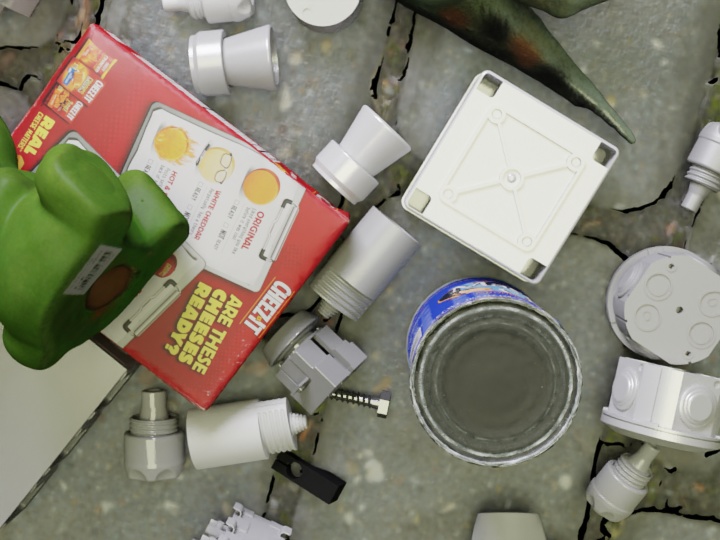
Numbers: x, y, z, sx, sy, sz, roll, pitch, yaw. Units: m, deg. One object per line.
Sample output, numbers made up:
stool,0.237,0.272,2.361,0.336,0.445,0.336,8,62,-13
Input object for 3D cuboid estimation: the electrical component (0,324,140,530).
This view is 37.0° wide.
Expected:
electrical component,-0.235,0.094,0.753,0.089,0.061,0.150,39,95,-2

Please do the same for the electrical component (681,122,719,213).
electrical component,0.240,-0.069,0.739,0.035,0.035,0.061,27,97,-1

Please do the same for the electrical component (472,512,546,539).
electrical component,0.120,0.211,0.757,0.079,0.043,0.077,8,73,-25

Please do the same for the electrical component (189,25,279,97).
electrical component,-0.086,-0.143,0.737,0.055,0.045,0.045,-5,95,3

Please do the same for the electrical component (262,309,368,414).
electrical component,-0.034,0.061,0.748,0.055,0.066,0.048,44,129,6

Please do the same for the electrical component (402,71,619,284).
electrical component,0.101,-0.062,0.732,0.109,0.056,0.108,31,95,-1

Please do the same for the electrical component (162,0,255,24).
electrical component,-0.105,-0.186,0.740,0.061,0.035,0.035,-5,95,5

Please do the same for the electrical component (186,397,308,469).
electrical component,-0.077,0.113,0.759,0.081,0.043,0.043,-9,94,2

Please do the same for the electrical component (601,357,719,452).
electrical component,0.208,0.091,0.731,0.080,0.080,0.051,12,90,1

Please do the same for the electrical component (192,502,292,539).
electrical component,-0.083,0.206,0.728,0.079,0.121,0.063,26,92,-1

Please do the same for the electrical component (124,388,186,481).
electrical component,-0.146,0.116,0.761,0.043,0.043,0.062,0,94,2

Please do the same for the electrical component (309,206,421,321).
electrical component,0.000,0.000,0.747,0.043,0.043,0.081,40,95,-2

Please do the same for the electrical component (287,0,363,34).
electrical component,-0.045,-0.227,0.714,0.052,0.073,0.138,-27,93,4

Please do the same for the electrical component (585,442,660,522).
electrical component,0.187,0.145,0.752,0.035,0.035,0.061,32,111,-1

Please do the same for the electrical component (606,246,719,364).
electrical component,0.213,0.025,0.739,0.080,0.051,0.080,0,95,2

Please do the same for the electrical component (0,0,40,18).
electrical component,-0.301,-0.241,0.705,0.186,0.105,0.060,32,95,-1

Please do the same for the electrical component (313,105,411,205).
electrical component,0.001,-0.079,0.740,0.045,0.045,0.055,43,95,-2
